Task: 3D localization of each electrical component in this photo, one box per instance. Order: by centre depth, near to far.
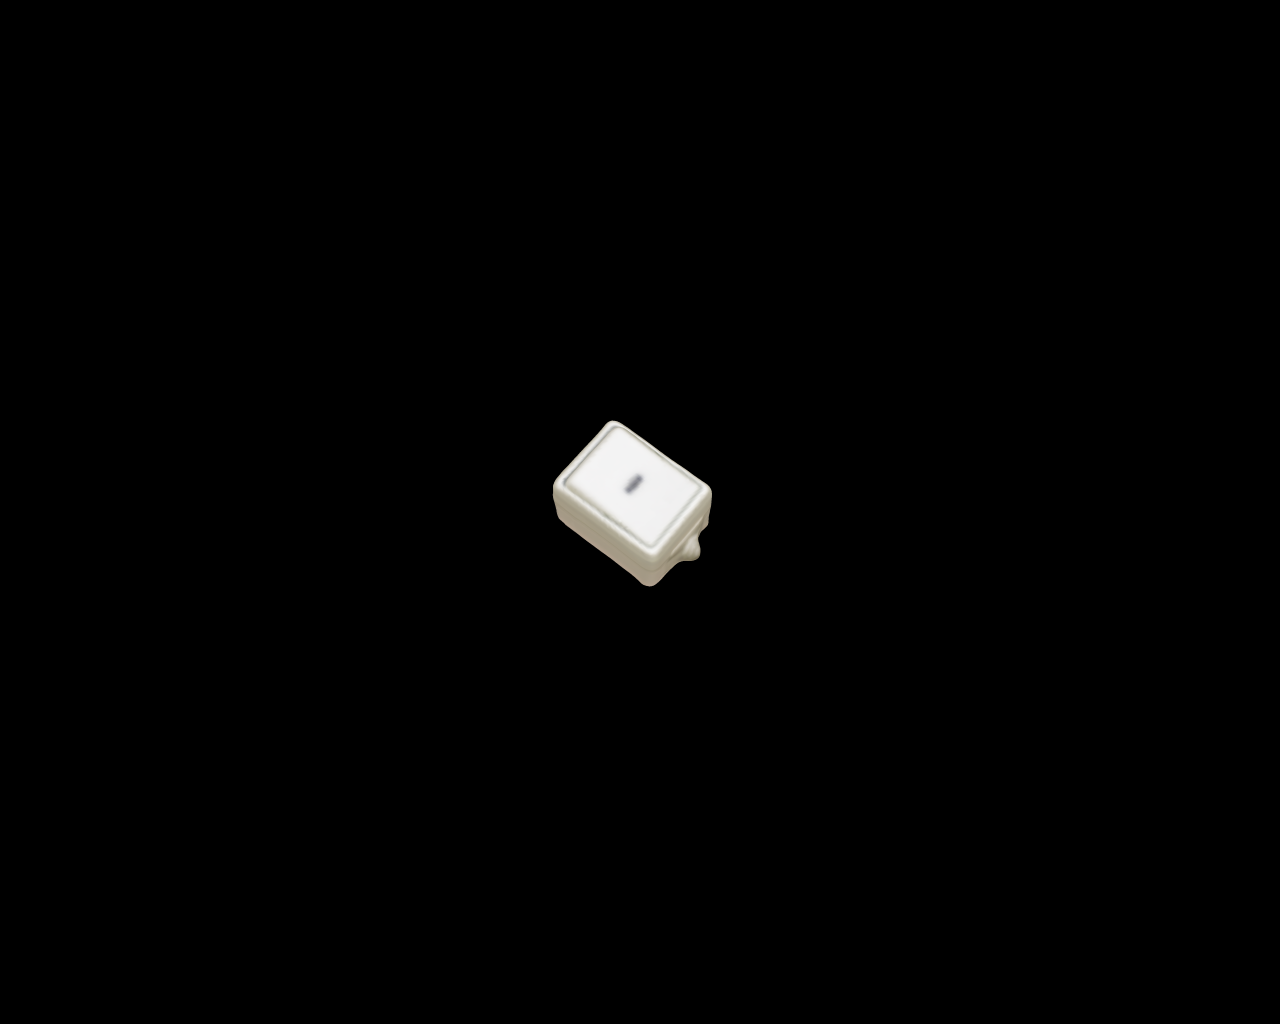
[{"bbox_3d":[0.001,-0.003,0.650,0.096,0.062,0.061,37,-19,15],"label":"electrical component"}]
